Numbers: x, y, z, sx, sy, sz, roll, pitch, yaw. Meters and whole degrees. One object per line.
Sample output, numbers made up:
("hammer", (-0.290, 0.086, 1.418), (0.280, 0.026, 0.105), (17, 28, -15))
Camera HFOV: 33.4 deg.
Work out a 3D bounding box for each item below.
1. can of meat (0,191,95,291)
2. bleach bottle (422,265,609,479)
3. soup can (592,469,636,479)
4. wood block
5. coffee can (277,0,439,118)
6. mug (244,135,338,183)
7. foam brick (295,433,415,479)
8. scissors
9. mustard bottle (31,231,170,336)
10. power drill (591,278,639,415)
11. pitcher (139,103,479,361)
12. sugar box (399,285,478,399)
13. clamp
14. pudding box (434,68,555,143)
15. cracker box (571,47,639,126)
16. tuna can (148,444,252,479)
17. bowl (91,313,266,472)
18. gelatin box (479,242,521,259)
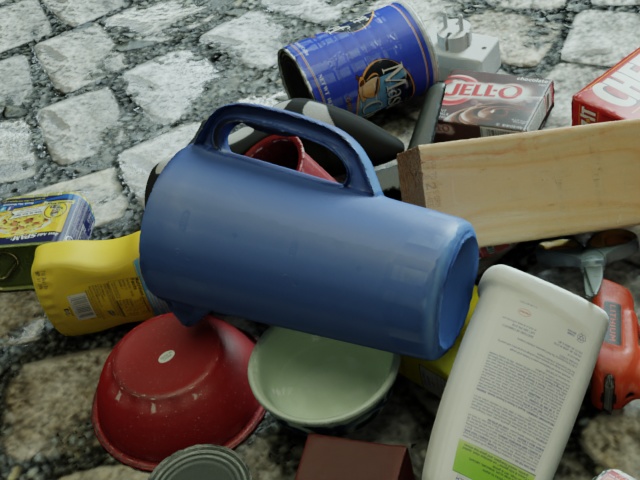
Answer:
("can of meat", (-0.279, 0.000, 1.053), (0.102, 0.057, 0.084), (-4, 42, 9))
("bleach bottle", (0.116, 0.149, 0.756), (0.102, 0.068, 0.250), (24, 71, 10))
("soup can", (0.221, 0.204, 0.703), (0.102, 0.068, 0.068), (28, 57, 36))
("wood block", (0.178, -0.045, 0.898), (0.206, 0.090, 0.091), (-7, 0, -8))
("coffee can", (0.040, -0.179, 1.121), (0.140, 0.103, 0.103), (-24, 44, -11))
("mug", (-0.033, -0.040, 0.978), (0.093, 0.081, 0.117), (-54, 38, -5))
("foam brick", (0.025, 0.183, 0.788), (0.078, 0.051, 0.053), (5, 47, 19))
("scissors", (0.205, 0.020, 0.870), (0.096, 0.016, 0.201), (-4, 11, 31))
("mustard bottle", (-0.152, 0.033, 0.956), (0.191, 0.096, 0.058), (-9, 42, 5))
("power drill", (0.306, 0.072, 0.824), (0.188, 0.057, 0.184), (1, 46, 16))
("pitcher", (-0.005, 0.001, 0.822), (0.243, 0.149, 0.145), (14, 54, 22))
("sugar box", (0.099, 0.074, 0.886), (0.176, 0.048, 0.093), (30, 58, 35))
("clamp", (0.102, -0.038, 0.995), (0.165, 0.036, 0.209), (41, 72, 20))
("pudding box", (0.171, -0.131, 1.084), (0.114, 0.039, 0.090), (13, 49, 25))
("cracker box", (0.367, -0.111, 0.985), (0.164, 0.072, 0.214), (-35, 47, -26))
("tuna can", (-0.090, 0.200, 0.812), (0.086, 0.034, 0.086), (-7, 44, 7))
("bowl", (-0.122, 0.113, 0.897), (0.162, 0.055, 0.162), (-8, 44, 7))
("gelatin box", (0.170, -0.032, 0.958), (0.089, 0.073, 0.030), (-22, 1, -8))
